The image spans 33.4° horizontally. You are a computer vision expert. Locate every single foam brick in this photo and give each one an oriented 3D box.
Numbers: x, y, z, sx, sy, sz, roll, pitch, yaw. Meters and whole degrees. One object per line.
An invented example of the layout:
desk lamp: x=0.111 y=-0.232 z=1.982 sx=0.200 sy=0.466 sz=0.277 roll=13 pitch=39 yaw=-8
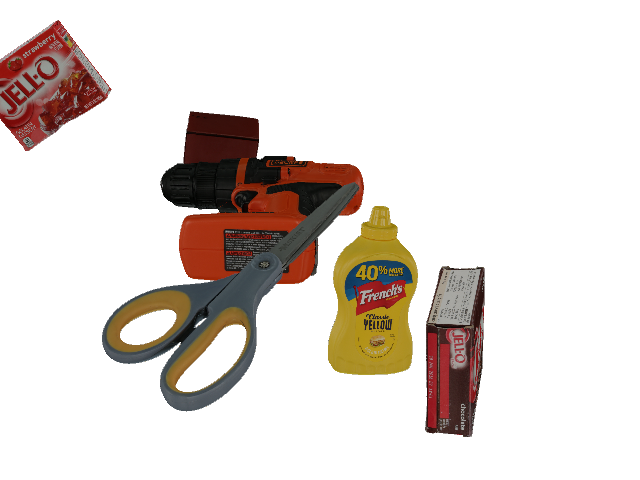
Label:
foam brick: x=-0.107 y=-0.102 z=1.151 sx=0.078 sy=0.051 sz=0.053 roll=6 pitch=31 yaw=-5

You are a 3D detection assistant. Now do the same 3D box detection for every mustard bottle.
mustard bottle: x=0.062 y=0.055 z=1.216 sx=0.096 sy=0.192 sz=0.058 roll=1 pitch=14 yaw=-11

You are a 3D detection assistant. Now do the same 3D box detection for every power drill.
power drill: x=-0.061 y=-0.026 z=0.896 sx=0.184 sy=0.057 sz=0.187 roll=0 pitch=22 yaw=7

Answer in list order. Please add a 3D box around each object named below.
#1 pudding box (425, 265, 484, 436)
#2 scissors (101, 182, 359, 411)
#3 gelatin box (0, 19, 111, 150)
pudding box: x=0.102 y=0.080 z=0.804 sx=0.039 sy=0.090 sz=0.113 roll=3 pitch=22 yaw=10
scissors: x=-0.053 y=0.019 z=0.625 sx=0.096 sy=0.016 sz=0.201 roll=11 pitch=42 yaw=17
gelatin box: x=-0.233 y=-0.128 z=0.891 sx=0.089 sy=0.073 sz=0.030 roll=-30 pitch=22 yaw=12
